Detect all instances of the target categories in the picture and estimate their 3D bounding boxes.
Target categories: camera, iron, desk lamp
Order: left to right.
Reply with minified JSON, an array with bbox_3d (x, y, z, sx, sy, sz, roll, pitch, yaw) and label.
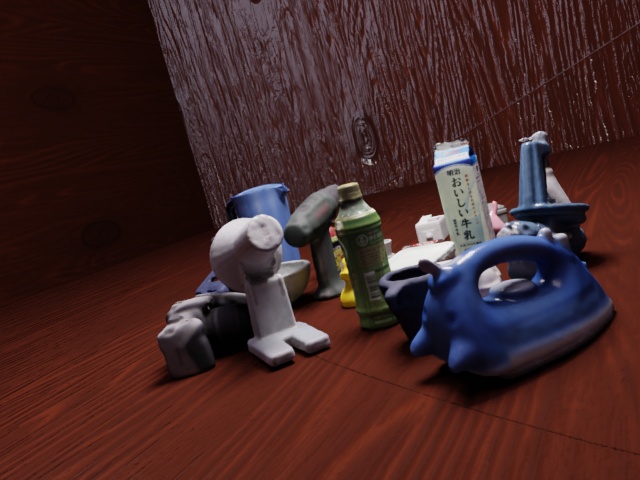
[{"bbox_3d":[-0.180,0.144,0.938,0.136,0.101,0.143,-15,8,3],"label":"camera"},{"bbox_3d":[-0.085,0.065,0.896,0.118,0.213,0.202,-18,9,-22],"label":"desk lamp"},{"bbox_3d":[0.223,0.055,0.647,0.259,0.141,0.118,-18,9,-21],"label":"iron"}]

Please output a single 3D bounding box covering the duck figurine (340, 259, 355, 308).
[{"bbox_3d":[0.069,0.068,1.052,0.077,0.086,0.105,-10,10,33],"label":"duck figurine"}]

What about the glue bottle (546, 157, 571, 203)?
[{"bbox_3d":[0.426,-0.075,1.058,0.078,0.173,0.037,-11,9,26],"label":"glue bottle"}]

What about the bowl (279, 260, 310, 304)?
[{"bbox_3d":[-0.092,0.099,1.176,0.167,0.075,0.167,-15,8,2],"label":"bowl"}]

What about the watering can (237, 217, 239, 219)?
[{"bbox_3d":[-0.176,0.007,1.545,0.172,0.194,0.101,-10,9,30],"label":"watering can"}]

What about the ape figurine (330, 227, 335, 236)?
[{"bbox_3d":[0.032,0.008,1.524,0.076,0.092,0.077,-17,8,-15],"label":"ape figurine"}]

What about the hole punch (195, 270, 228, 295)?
[{"bbox_3d":[-0.228,0.107,1.322,0.108,0.091,0.101,-8,11,41],"label":"hole punch"}]

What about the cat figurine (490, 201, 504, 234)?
[{"bbox_3d":[0.332,-0.044,1.222,0.128,0.118,0.067,-17,8,-17],"label":"cat figurine"}]

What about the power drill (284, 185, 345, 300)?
[{"bbox_3d":[0.011,0.004,1.161,0.075,0.208,0.230,-11,9,27],"label":"power drill"}]

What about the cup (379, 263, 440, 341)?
[{"bbox_3d":[0.126,0.090,0.755,0.091,0.095,0.118,-9,10,35],"label":"cup"}]

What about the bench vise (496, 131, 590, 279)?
[{"bbox_3d":[0.349,-0.055,0.898,0.121,0.220,0.208,-10,9,32],"label":"bench vise"}]

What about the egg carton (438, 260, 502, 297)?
[{"bbox_3d":[0.193,0.072,0.850,0.150,0.069,0.107,-13,8,17],"label":"egg carton"}]

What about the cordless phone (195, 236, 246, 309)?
[{"bbox_3d":[-0.176,0.081,1.056,0.147,0.185,0.094,-8,10,40],"label":"cordless phone"}]
